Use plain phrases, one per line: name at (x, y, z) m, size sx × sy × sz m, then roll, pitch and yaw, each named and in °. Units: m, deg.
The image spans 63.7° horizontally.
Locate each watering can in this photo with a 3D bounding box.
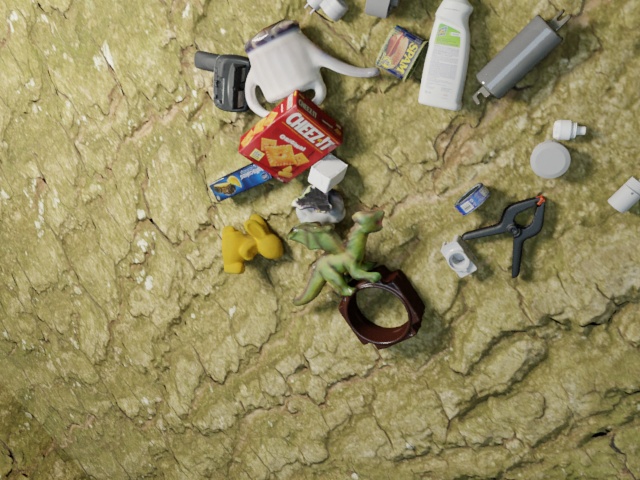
watering can at (-0.044, -0.422, 1.239) m, size 0.345 × 0.106 × 0.222 m, roll -17°, pitch 107°, yaw 24°

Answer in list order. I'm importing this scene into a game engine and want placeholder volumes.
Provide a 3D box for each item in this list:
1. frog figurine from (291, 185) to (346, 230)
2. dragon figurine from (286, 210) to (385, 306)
frog figurine at (0.004, -0.069, 1.380) m, size 0.137 × 0.125 × 0.156 m, roll -4°, pitch 147°, yaw 14°
dragon figurine at (0.014, 0.040, 1.356) m, size 0.406 × 0.125 × 0.240 m, roll -28°, pitch 113°, yaw 29°
